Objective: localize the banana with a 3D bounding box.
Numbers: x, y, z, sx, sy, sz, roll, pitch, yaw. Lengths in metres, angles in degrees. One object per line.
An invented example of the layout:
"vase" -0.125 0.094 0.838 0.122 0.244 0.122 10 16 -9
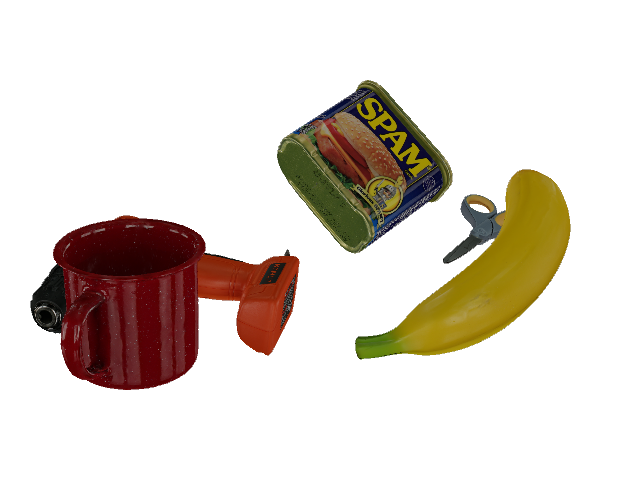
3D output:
"banana" 0.097 0.008 0.581 0.070 0.037 0.197 15 36 32

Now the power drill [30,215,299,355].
"power drill" -0.120 0.039 0.863 0.188 0.057 0.184 13 24 7

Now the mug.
"mug" -0.122 0.045 0.663 0.093 0.081 0.117 9 24 17

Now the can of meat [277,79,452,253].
"can of meat" 0.030 -0.053 0.774 0.083 0.102 0.057 -35 -10 -27

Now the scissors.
"scissors" 0.167 -0.016 1.198 0.201 0.016 0.096 -13 39 -45
